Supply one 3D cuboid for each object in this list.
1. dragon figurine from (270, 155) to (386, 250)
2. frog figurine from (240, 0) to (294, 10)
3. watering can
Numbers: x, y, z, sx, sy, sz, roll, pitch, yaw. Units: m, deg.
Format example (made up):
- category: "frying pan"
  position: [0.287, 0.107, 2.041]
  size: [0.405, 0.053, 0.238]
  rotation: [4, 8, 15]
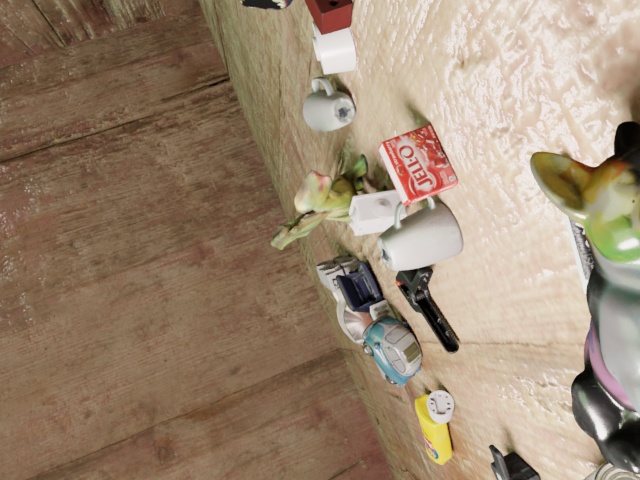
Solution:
- category: "dragon figurine"
  position: [0.003, -0.053, 1.059]
  size: [0.123, 0.244, 0.404]
  rotation: [61, 168, 14]
- category: "frog figurine"
  position: [-0.090, -0.540, 1.006]
  size: [0.137, 0.123, 0.159]
  rotation: [-169, 94, -90]
- category: "watering can"
  position: [0.137, 0.274, 1.516]
  size: [0.348, 0.104, 0.223]
  rotation: [58, 172, 1]
